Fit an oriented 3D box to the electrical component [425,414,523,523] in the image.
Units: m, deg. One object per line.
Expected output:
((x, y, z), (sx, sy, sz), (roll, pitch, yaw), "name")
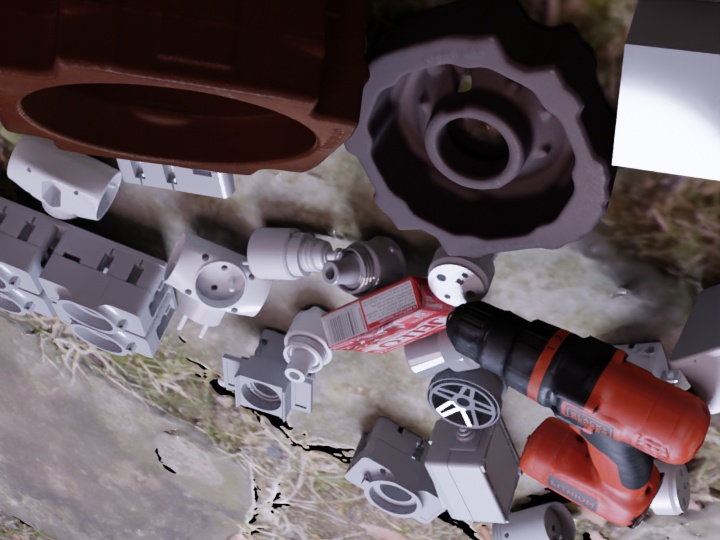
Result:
((0.094, 0.164, 0.922), (0.061, 0.061, 0.096), (-3, 132, 29), "electrical component")

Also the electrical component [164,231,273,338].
((-0.121, 0.019, 0.865), (0.077, 0.044, 0.079), (23, 107, -19), "electrical component")

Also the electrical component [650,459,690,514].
((0.236, 0.177, 0.878), (0.055, 0.045, 0.045), (-7, 129, 31), "electrical component")

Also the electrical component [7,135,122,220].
((-0.237, -0.067, 0.863), (0.077, 0.043, 0.079), (26, 148, -1), "electrical component")

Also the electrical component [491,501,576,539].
((0.153, 0.242, 0.988), (0.043, 0.043, 0.081), (43, 137, -19), "electrical component")

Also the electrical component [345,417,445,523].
((0.038, 0.186, 0.977), (0.089, 0.055, 0.050), (31, 139, -6), "electrical component")

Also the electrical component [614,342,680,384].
((0.207, 0.088, 0.801), (0.066, 0.048, 0.055), (-7, 122, 32), "electrical component")

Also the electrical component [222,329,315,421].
((-0.075, 0.088, 0.927), (0.081, 0.063, 0.042), (16, 137, 10), "electrical component")

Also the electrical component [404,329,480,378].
((0.069, 0.058, 0.838), (0.055, 0.045, 0.045), (-15, 125, 36), "electrical component")

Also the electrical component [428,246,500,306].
((0.075, -0.008, 0.759), (0.045, 0.055, 0.045), (14, 138, 13), "electrical component")

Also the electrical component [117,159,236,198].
((-0.129, -0.094, 0.775), (0.089, 0.050, 0.055), (10, 137, 17), "electrical component")

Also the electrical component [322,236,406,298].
((0.000, 0.000, 0.794), (0.048, 0.062, 0.048), (6, 98, 44), "electrical component")

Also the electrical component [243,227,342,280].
((-0.050, -0.012, 0.828), (0.078, 0.040, 0.040), (2, 134, 25), "electrical component")

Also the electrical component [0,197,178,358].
((-0.257, 0.007, 0.913), (0.186, 0.060, 0.105), (21, 157, 5), "electrical component")

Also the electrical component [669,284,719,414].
((0.258, 0.041, 0.688), (0.100, 0.099, 0.048), (-26, 105, 42), "electrical component")

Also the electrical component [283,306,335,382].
((-0.043, 0.064, 0.887), (0.043, 0.062, 0.043), (14, 138, 13), "electrical component")
